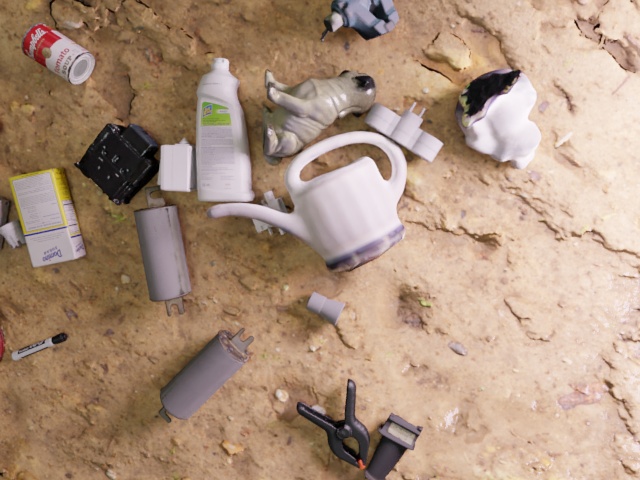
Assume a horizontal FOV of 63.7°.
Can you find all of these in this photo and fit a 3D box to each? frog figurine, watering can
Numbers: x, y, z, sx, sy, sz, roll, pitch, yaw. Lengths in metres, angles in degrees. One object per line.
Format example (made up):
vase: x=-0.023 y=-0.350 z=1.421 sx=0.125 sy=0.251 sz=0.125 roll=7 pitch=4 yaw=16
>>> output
frog figurine: x=0.308 y=-0.200 z=0.862 sx=0.157 sy=0.124 sz=0.137 roll=35 pitch=92 yaw=-35
watering can: x=0.003 y=-0.044 z=0.883 sx=0.348 sy=0.104 sz=0.224 roll=-27 pitch=93 yaw=-5
